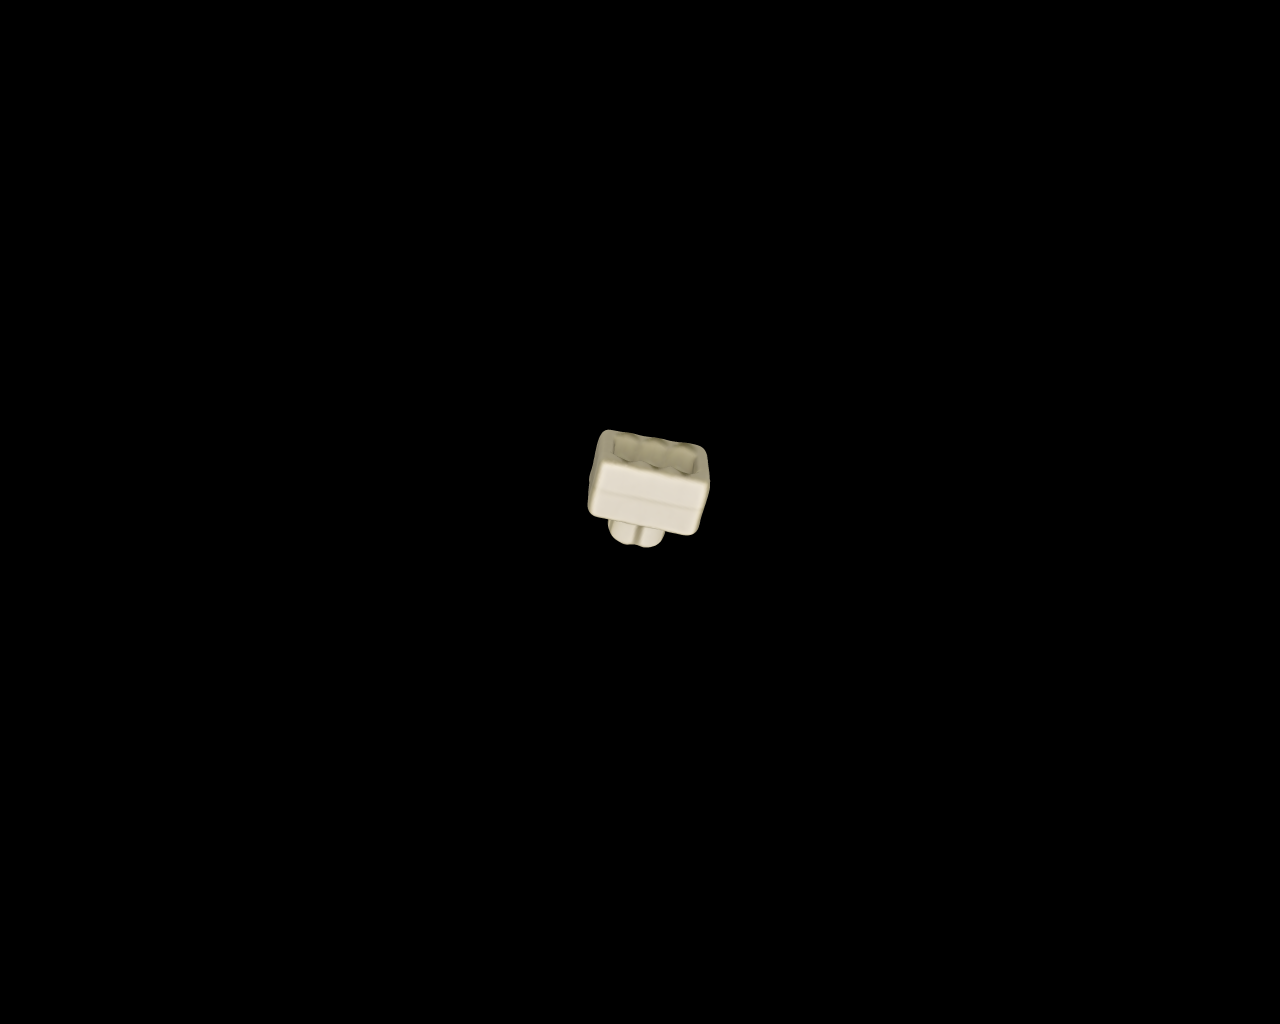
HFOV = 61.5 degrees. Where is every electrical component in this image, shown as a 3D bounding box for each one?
[{"bbox_3d":[0.001,-0.003,0.650,0.066,0.076,0.047,11,30,-7],"label":"electrical component"}]
